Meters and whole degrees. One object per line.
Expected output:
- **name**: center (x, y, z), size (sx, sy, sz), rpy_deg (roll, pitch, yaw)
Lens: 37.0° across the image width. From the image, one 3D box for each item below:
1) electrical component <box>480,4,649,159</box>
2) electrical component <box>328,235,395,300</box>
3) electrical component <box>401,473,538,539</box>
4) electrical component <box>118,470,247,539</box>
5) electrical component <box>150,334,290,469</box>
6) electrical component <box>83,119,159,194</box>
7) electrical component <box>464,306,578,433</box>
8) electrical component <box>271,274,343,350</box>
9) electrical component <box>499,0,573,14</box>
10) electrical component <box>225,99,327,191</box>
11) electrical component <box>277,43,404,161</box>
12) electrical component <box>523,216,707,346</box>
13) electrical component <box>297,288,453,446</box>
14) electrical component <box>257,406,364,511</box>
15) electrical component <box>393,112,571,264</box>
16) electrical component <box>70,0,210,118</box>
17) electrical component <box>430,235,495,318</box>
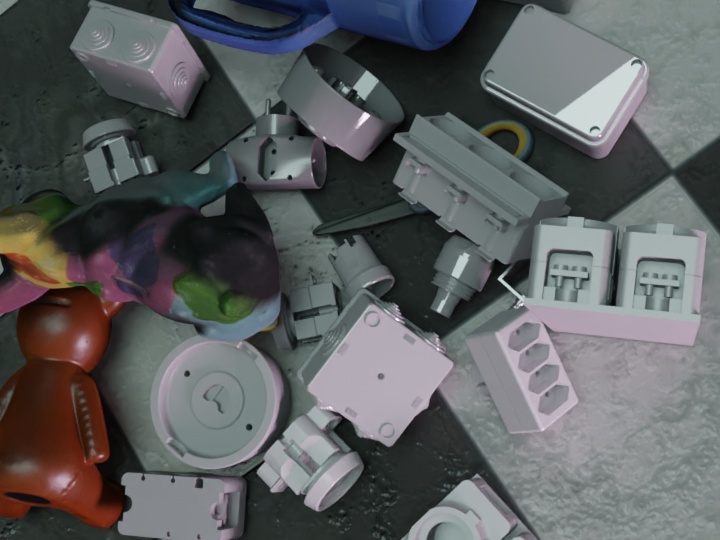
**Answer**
- **electrical component**: center (0.160, -0.148, 0.841), size (0.113, 0.057, 0.078), rpy_deg (32, 91, 18)
- **electrical component**: center (0.000, 0.000, 0.875), size (0.040, 0.040, 0.046), rpy_deg (-36, 68, 8)
- **electrical component**: center (0.053, 0.257, 0.810), size (0.186, 0.060, 0.105), rpy_deg (-45, 73, 5)
- **electrical component**: center (-0.142, 0.191, 0.877), size (0.089, 0.056, 0.050), rpy_deg (1, 82, 16)
- **electrical component**: center (-0.109, 0.107, 0.878), size (0.108, 0.060, 0.108), rpy_deg (-2, 81, 16)
- **electrical component**: center (-0.215, -0.100, 0.947), size (0.066, 0.048, 0.055), rpy_deg (-22, 84, 12)
- **electrical component**: center (0.111, 0.078, 0.821), size (0.076, 0.047, 0.083), rpy_deg (-17, 101, 54)
- **electrical component**: center (-0.043, 0.038, 0.878), size (0.055, 0.048, 0.066), rpy_deg (-12, 79, 6)
- **electrical component**: center (0.129, -0.253, 0.864), size (0.096, 0.061, 0.061), rpy_deg (16, 87, 17)
- **electrical component**: center (-0.070, -0.107, 0.907), size (0.077, 0.043, 0.079), rpy_deg (0, 82, 16)
- **electrical component**: center (-0.016, -0.136, 0.871), size (0.099, 0.099, 0.064), rpy_deg (43, 101, 17)
- **electrical component**: center (0.181, 0.010, 0.744), size (0.105, 0.186, 0.060), rpy_deg (5, 83, 16)
- **electrical component**: center (0.012, 0.077, 0.835), size (0.100, 0.048, 0.099), rpy_deg (36, 93, -13)
- **electrical component**: center (-0.035, 0.153, 0.852), size (0.057, 0.058, 0.078), rpy_deg (43, 94, 20)
- **electrical component**: center (0.088, -0.062, 0.817), size (0.121, 0.079, 0.063), rpy_deg (39, 121, 27)
- **electrical component**: center (-0.189, -0.178, 0.924), size (0.100, 0.099, 0.048), rpy_deg (19, 75, 18)
- **electrical component**: center (0.077, 0.007, 0.849), size (0.043, 0.043, 0.062), rpy_deg (27, 91, 18)
